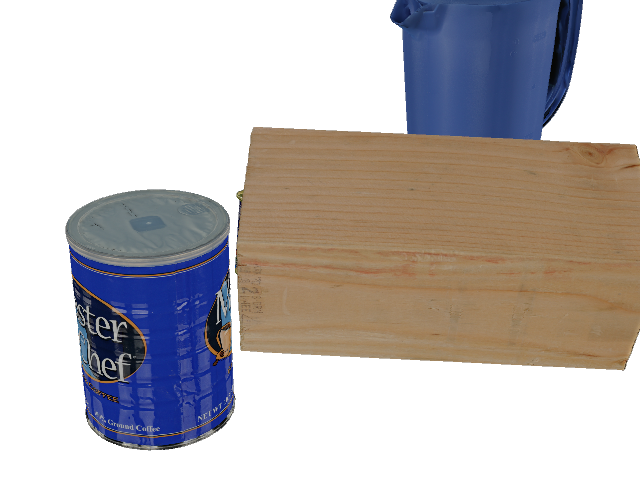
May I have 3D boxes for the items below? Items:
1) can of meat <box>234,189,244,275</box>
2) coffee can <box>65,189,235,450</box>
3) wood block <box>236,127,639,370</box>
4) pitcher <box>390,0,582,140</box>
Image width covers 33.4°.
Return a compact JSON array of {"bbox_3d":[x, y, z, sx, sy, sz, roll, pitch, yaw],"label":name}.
[{"bbox_3d":[-0.036,-0.002,1.071,0.102,0.084,0.057,13,18,23],"label":"can of meat"},{"bbox_3d":[-0.109,0.050,0.700,0.103,0.140,0.103,0,26,0],"label":"coffee can"},{"bbox_3d":[0.062,0.005,0.572,0.206,0.091,0.090,3,-43,1],"label":"wood block"},{"bbox_3d":[0.144,-0.120,0.932,0.149,0.243,0.145,6,33,13],"label":"pitcher"}]
